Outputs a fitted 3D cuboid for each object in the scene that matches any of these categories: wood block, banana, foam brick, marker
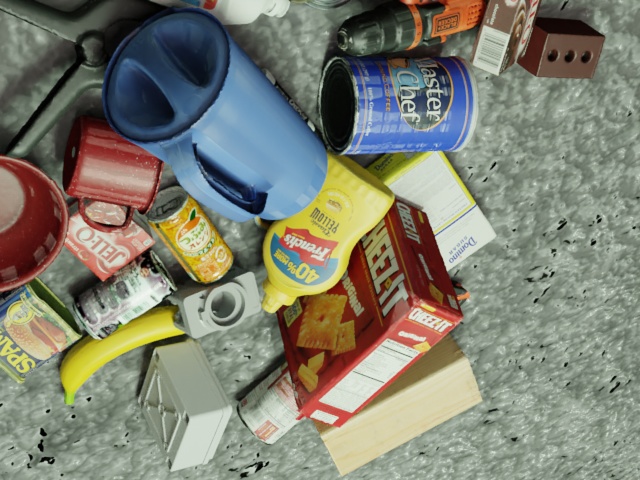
[{"bbox_3d":[0.091,0.201,1.371,0.206,0.091,0.090,-27,129,-4],"label":"wood block"},{"bbox_3d":[-0.221,0.117,1.216,0.198,0.037,0.069,-29,147,-1],"label":"banana"},{"bbox_3d":[0.265,-0.214,1.187,0.078,0.051,0.053,-3,123,-22],"label":"foam brick"},{"bbox_3d":[-0.029,-0.136,1.133,0.020,0.020,0.121,-39,129,6],"label":"marker"}]

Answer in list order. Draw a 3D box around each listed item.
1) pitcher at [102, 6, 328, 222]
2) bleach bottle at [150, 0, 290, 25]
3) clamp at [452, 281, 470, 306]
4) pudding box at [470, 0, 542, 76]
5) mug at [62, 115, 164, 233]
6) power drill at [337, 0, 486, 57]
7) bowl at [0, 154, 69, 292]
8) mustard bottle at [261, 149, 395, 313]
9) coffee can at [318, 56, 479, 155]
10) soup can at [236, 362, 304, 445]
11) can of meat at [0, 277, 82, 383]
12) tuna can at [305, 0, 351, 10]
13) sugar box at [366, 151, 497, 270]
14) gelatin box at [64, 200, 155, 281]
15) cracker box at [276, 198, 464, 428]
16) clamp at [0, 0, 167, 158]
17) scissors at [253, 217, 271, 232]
[{"bbox_3d":[-0.086,-0.098,1.021,0.149,0.145,0.242,-61,148,-5],"label":"pitcher"},{"bbox_3d":[-0.133,-0.265,0.973,0.250,0.068,0.103,15,116,-33],"label":"bleach bottle"},{"bbox_3d":[0.104,0.085,1.332,0.171,0.039,0.120,-29,133,-11],"label":"clamp"},{"bbox_3d":[0.202,-0.239,1.122,0.089,0.039,0.114,-37,149,-53],"label":"pudding box"},{"bbox_3d":[-0.207,-0.065,1.051,0.081,0.093,0.117,10,82,-23],"label":"mug"},{"bbox_3d":[0.096,-0.278,1.044,0.184,0.057,0.188,-22,133,-33],"label":"power drill"},{"bbox_3d":[-0.333,-0.026,1.052,0.162,0.055,0.162,-11,126,-16],"label":"bowl"},{"bbox_3d":[-0.008,0.002,1.173,0.096,0.058,0.192,36,107,4],"label":"mustard bottle"},{"bbox_3d":[0.081,-0.142,1.123,0.140,0.103,0.103,-4,124,-21],"label":"coffee can"},{"bbox_3d":[-0.045,0.198,1.325,0.102,0.068,0.068,-42,129,8],"label":"soup can"},{"bbox_3d":[-0.317,0.091,1.141,0.084,0.057,0.102,-35,129,0],"label":"can of meat"},{"bbox_3d":[0.006,-0.271,1.046,0.086,0.034,0.086,-11,126,-16],"label":"tuna can"},{"bbox_3d":[0.129,-0.041,1.252,0.093,0.048,0.176,-35,133,4],"label":"sugar box"},{"bbox_3d":[-0.229,-0.008,1.127,0.073,0.030,0.089,-36,129,3],"label":"gelatin box"},{"bbox_3d":[0.046,0.080,1.193,0.072,0.164,0.214,23,125,-33],"label":"cracker box"},{"bbox_3d":[-0.219,-0.169,1.001,0.209,0.036,0.164,-12,111,-23],"label":"clamp"},{"bbox_3d":[-0.005,-0.010,1.232,0.096,0.016,0.201,-34,129,4],"label":"scissors"}]
